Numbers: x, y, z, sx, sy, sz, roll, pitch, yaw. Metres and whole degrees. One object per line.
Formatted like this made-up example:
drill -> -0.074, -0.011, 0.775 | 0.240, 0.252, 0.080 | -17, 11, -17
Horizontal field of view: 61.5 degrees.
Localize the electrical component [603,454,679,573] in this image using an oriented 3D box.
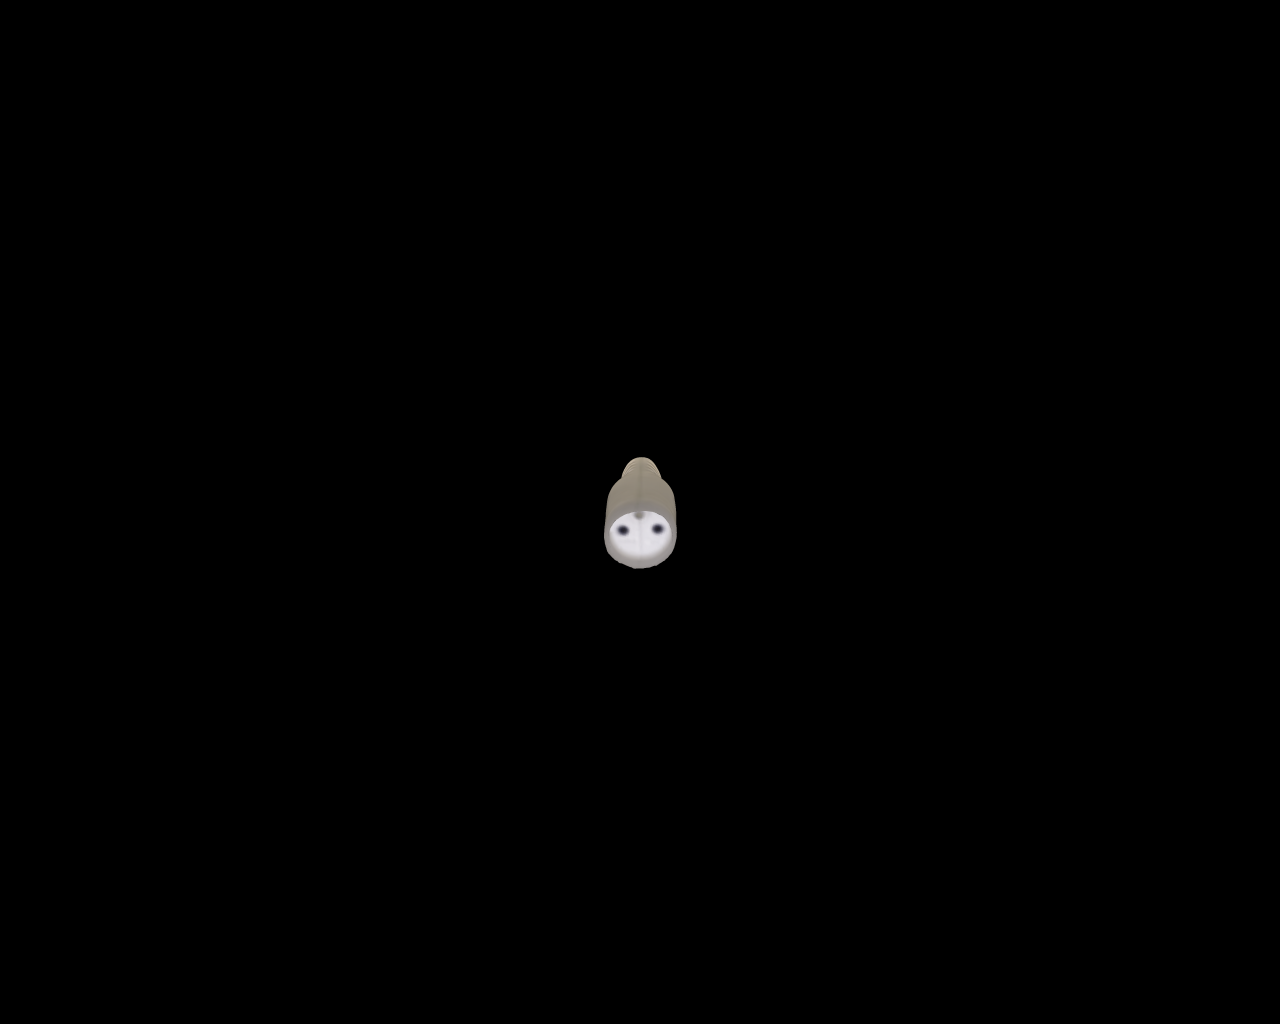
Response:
electrical component -> 0.001, -0.003, 0.650 | 0.043, 0.043, 0.081 | 0, 29, 0
